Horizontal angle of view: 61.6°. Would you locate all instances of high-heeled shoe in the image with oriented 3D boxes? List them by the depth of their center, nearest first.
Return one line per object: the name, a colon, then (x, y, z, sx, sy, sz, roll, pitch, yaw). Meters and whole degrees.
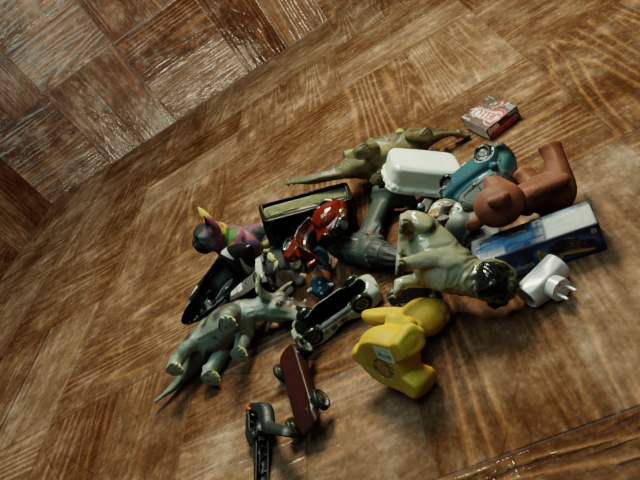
high-heeled shoe: (-0.232, 0.099, 1.184, 0.145, 0.086, 0.248, -45, -5, -40)

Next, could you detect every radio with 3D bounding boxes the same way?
radio: (-0.028, -0.063, 1.291, 0.230, 0.073, 0.131, -16, 23, -1)

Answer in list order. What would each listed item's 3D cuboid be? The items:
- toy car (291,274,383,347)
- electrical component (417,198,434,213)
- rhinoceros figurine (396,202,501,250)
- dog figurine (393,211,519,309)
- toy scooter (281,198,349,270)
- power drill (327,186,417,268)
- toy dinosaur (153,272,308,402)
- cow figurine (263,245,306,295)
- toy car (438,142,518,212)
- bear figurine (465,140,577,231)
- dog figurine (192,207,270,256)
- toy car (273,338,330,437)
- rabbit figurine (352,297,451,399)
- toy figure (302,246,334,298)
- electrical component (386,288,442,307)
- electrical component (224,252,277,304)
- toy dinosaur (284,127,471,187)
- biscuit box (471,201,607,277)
toy car: (0.030, 0.141, 1.064, 0.202, 0.056, 0.074, -36, 38, 6)
electrical component: (0.213, -0.052, 1.094, 0.021, 0.093, 0.063, 18, 59, 25)
rhinoceros figurine: (0.232, -0.005, 0.985, 0.190, 0.112, 0.073, -10, 22, 17)
dog figurine: (0.221, 0.023, 0.883, 0.191, 0.121, 0.172, 3, 66, 7)
toy scooter: (-0.002, -0.003, 1.149, 0.184, 0.075, 0.135, -43, 30, 8)
power drill: (0.134, -0.025, 1.163, 0.232, 0.086, 0.207, -2, 54, 48)
toy dinosaur: (-0.214, 0.204, 1.181, 0.405, 0.131, 0.192, -32, 14, 24)
cow figurine: (-0.096, 0.048, 1.273, 0.068, 0.098, 0.167, -39, 31, 10)
toy car: (0.319, -0.106, 1.049, 0.162, 0.109, 0.103, -36, 47, 20)
bear figurine: (0.336, -0.086, 0.925, 0.196, 0.120, 0.132, -7, 62, -18)
dog figurine: (-0.213, -0.013, 1.357, 0.191, 0.219, 0.109, -42, 35, -5)
toy car: (-0.033, 0.264, 0.966, 0.089, 0.053, 0.202, -49, 30, 13)
rabbit figurine: (0.145, 0.160, 0.893, 0.173, 0.121, 0.162, -40, 19, -30)
toy figure: (-0.001, 0.075, 1.180, 0.064, 0.057, 0.155, -34, 36, 19)
electrical component: (0.170, 0.100, 0.987, 0.102, 0.045, 0.078, -25, 5, 16)
electrical component: (-0.174, 0.107, 1.301, 0.134, 0.058, 0.115, -30, 38, 14)
toy dinosaur: (0.131, -0.198, 1.313, 0.472, 0.105, 0.199, -14, 14, 4)
biscuit box: (0.357, 0.009, 0.892, 0.203, 0.062, 0.059, -22, 35, 25)
